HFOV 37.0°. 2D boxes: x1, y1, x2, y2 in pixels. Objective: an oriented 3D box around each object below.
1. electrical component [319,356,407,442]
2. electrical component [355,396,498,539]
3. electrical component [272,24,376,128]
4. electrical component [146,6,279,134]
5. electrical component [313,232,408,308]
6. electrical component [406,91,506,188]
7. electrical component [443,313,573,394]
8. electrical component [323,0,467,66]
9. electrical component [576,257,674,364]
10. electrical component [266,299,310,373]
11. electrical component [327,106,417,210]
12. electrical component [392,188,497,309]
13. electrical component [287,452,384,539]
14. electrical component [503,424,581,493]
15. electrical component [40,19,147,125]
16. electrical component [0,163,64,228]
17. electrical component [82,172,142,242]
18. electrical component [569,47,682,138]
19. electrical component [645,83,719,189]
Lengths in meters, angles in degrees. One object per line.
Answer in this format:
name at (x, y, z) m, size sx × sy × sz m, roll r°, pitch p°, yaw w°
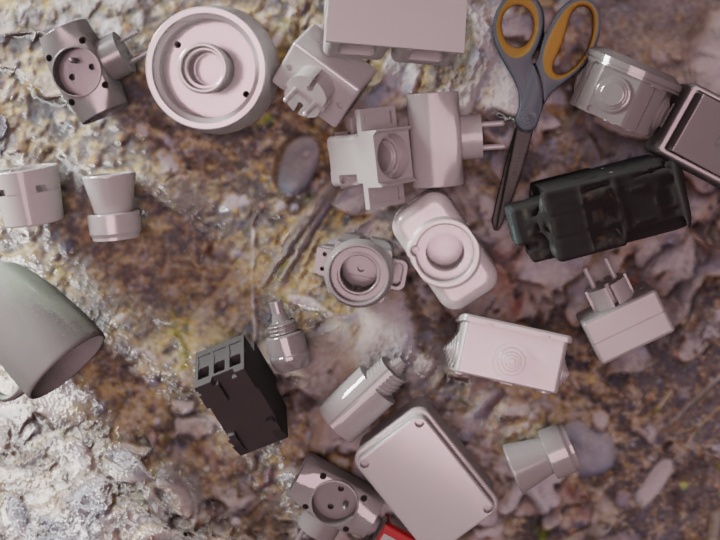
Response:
electrical component at (0.008, 0.105, 0.926) m, size 0.081 × 0.043 × 0.043 m, roll -44°, pitch 94°, yaw 9°
electrical component at (0.057, 0.176, 0.927) m, size 0.078 × 0.057 × 0.113 m, roll -38°, pitch 95°, yaw 8°
electrical component at (-0.036, -0.148, 0.867) m, size 0.066 × 0.076 × 0.047 m, roll 36°, pitch 134°, yaw -2°
electrical component at (-0.124, -0.165, 0.885) m, size 0.108 × 0.060 × 0.108 m, roll 1°, pitch 99°, yaw 4°
electrical component at (0.000, 0.000, 0.904) m, size 0.078 × 0.057 × 0.058 m, roll 11°, pitch 99°, yaw 2°
electrical component at (0.080, -0.109, 0.888) m, size 0.079 × 0.044 × 0.077 m, roll -4°, pitch 98°, yaw 4°
electrical component at (0.120, 0.069, 0.887) m, size 0.100 × 0.099 × 0.048 m, roll 12°, pitch 86°, yaw 2°
electrical component at (0.030, -0.260, 0.842) m, size 0.105 × 0.060 × 0.186 m, roll 4°, pitch 89°, yaw -6°
electrical component at (0.213, 0.027, 0.899) m, size 0.066 × 0.047 × 0.076 m, roll -27°, pitch 96°, yaw 7°
electrical component at (-0.065, 0.056, 0.928) m, size 0.035 × 0.035 × 0.061 m, roll -14°, pitch 95°, yaw 6°
electrical component at (0.008, -0.092, 0.884) m, size 0.064 × 0.042 × 0.081 m, roll 2°, pitch 101°, yaw 47°
electrical component at (0.071, -0.018, 0.895) m, size 0.054 × 0.059 × 0.095 m, roll -34°, pitch 95°, yaw 8°
electrical component at (-0.029, 0.212, 0.945) m, size 0.077 × 0.044 × 0.079 m, roll 29°, pitch 99°, yaw -1°
electrical component at (0.156, 0.161, 0.925) m, size 0.055 × 0.045 × 0.045 m, roll -23°, pitch 97°, yaw 6°
electrical component at (-0.214, -0.173, 0.897) m, size 0.079 × 0.044 × 0.077 m, roll -25°, pitch 96°, yaw 7°
electrical component at (-0.281, -0.063, 0.915) m, size 0.055 × 0.055 × 0.047 m, roll -6°, pitch 102°, yaw 5°
electrical component at (-0.211, -0.054, 0.915) m, size 0.045 × 0.045 × 0.055 m, roll -4°, pitch 99°, yaw 4°
electrical component at (0.211, -0.142, 0.857) m, size 0.080 × 0.080 × 0.051 m, roll 23°, pitch 105°, yaw 0°
electrical component at (0.290, -0.102, 0.867) m, size 0.096 × 0.061 × 0.061 m, roll 27°, pitch 100°, yaw -1°
